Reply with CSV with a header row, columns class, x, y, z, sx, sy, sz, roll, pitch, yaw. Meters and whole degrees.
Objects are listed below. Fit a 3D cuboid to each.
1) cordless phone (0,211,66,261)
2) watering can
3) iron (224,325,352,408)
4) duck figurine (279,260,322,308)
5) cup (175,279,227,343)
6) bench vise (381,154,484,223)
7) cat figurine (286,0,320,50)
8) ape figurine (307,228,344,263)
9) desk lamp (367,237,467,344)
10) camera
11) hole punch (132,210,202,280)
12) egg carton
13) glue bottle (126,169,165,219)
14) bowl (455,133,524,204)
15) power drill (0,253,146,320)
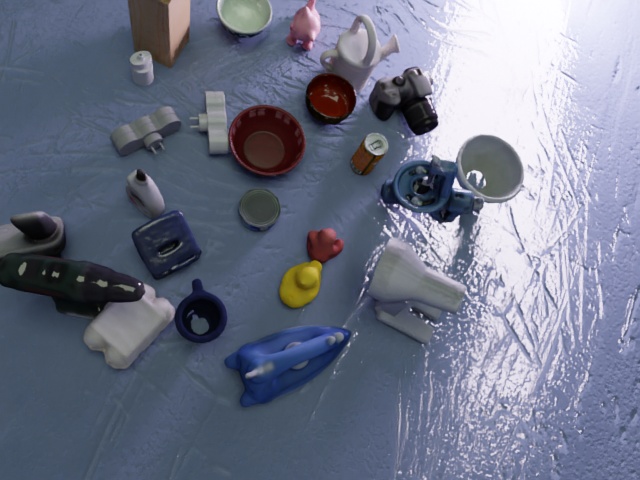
class,x,y,z,sx,sy,sz,roll,pitch,yaw
cordless phone,-0.521,-0.012,0.979,0.148,0.185,0.094,-16,78,-18
watering can,0.088,-0.412,1.244,0.173,0.194,0.101,-35,84,-20
iron,-0.038,0.210,1.057,0.259,0.141,0.118,-21,80,-19
duck figurine,-0.033,0.083,1.126,0.077,0.086,0.105,39,69,0
cup,-0.223,0.136,1.058,0.092,0.095,0.118,-8,76,-16
bench vise,0.251,-0.119,1.184,0.208,0.219,0.121,-3,75,-15
cat figurine,-0.029,-0.488,1.277,0.067,0.117,0.128,16,71,-9
ape figurine,0.011,0.004,1.156,0.078,0.092,0.076,37,69,-1
desk lamp,0.177,0.099,1.105,0.203,0.213,0.118,28,69,-4
camera,0.205,-0.310,1.293,0.143,0.100,0.137,-18,79,-18
hole punch,-0.287,0.010,1.081,0.109,0.091,0.101,-30,83,-20
egg carton,-0.344,0.152,1.036,0.107,0.069,0.150,40,69,0
glue bottle,-0.327,-0.095,1.058,0.078,0.173,0.037,39,69,0
bowl,0.372,-0.152,1.302,0.168,0.074,0.167,4,73,-13
power drill,-0.405,0.080,0.968,0.230,0.208,0.075,12,71,-10
